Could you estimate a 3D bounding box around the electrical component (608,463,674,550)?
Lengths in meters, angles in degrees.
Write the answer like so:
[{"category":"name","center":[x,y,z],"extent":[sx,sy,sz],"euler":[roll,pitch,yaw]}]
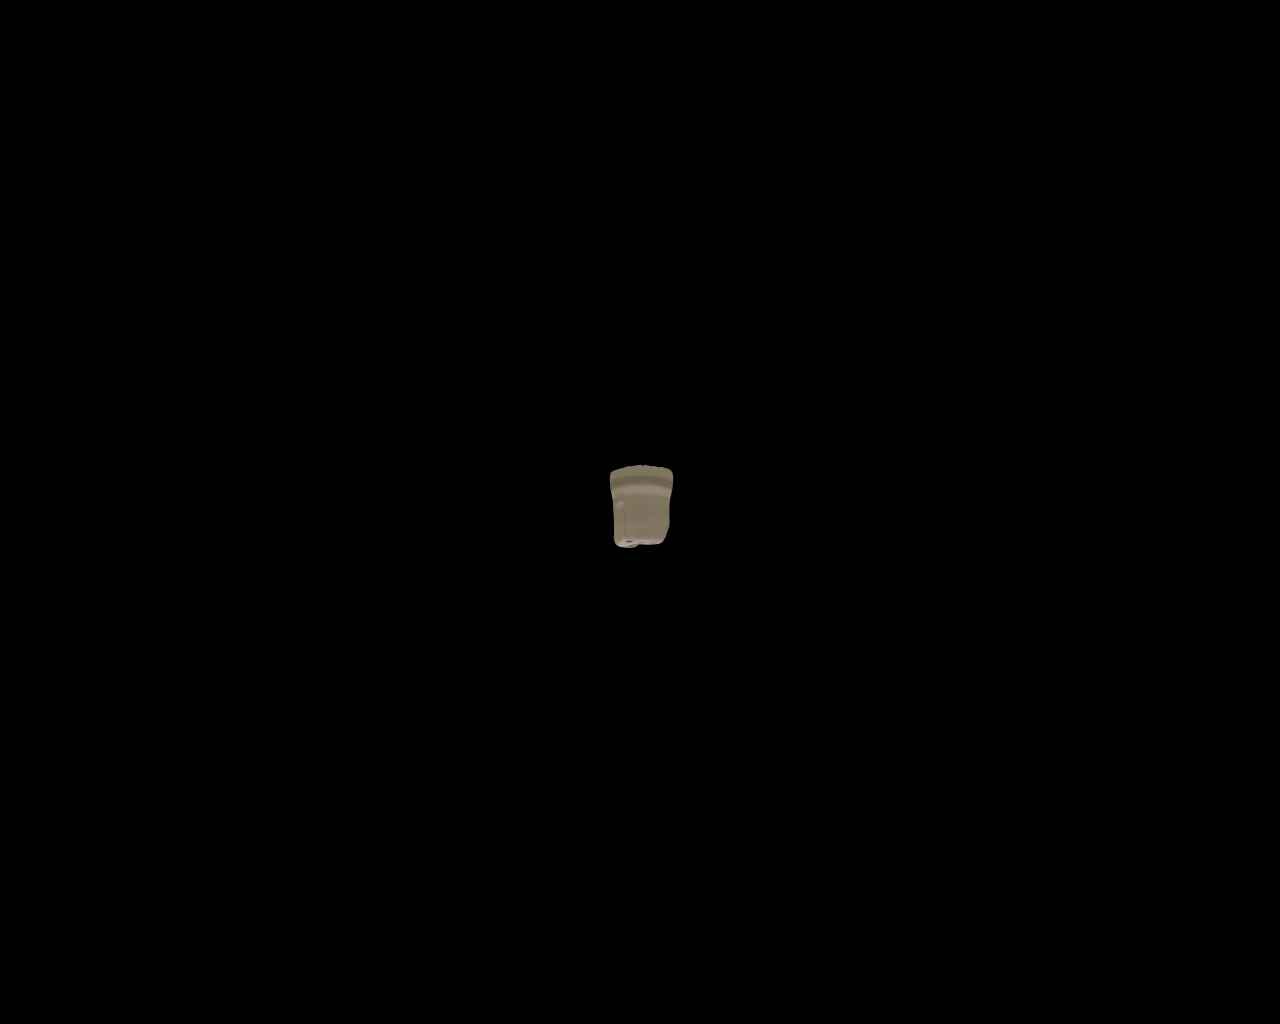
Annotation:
[{"category":"electrical component","center":[0.001,-0.003,0.650],"extent":[0.040,0.046,0.040],"euler":[0,-13,0]}]
